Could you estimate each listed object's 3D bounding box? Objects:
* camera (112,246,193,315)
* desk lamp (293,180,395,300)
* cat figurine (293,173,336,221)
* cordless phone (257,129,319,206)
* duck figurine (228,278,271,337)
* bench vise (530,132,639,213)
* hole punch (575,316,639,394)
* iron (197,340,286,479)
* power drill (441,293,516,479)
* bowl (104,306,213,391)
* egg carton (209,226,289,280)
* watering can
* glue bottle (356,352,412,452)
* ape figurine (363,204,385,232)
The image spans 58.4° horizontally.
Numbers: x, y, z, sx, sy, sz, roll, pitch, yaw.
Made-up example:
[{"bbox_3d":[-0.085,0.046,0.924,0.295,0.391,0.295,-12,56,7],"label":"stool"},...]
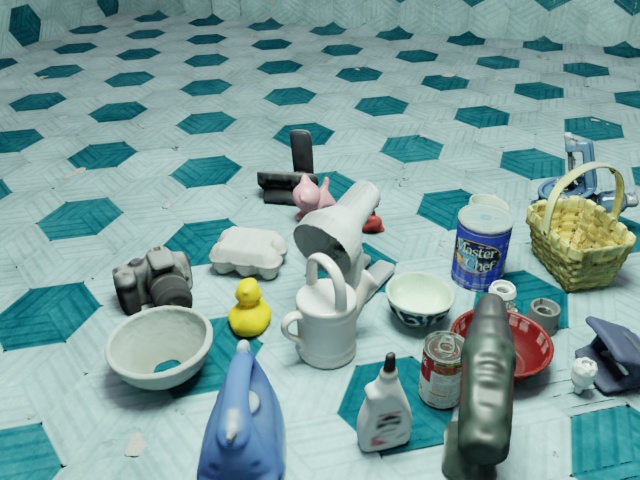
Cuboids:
[{"bbox_3d":[-0.298,0.083,1.051,0.143,0.101,0.136,-16,36,-21],"label":"camera"},{"bbox_3d":[0.050,0.009,1.053,0.117,0.214,0.204,20,39,28],"label":"desk lamp"},{"bbox_3d":[-0.016,-0.100,1.305,0.067,0.118,0.128,22,40,31],"label":"cat figurine"},{"bbox_3d":[-0.079,-0.183,1.370,0.147,0.185,0.094,3,34,6],"label":"cordless phone"},{"bbox_3d":[-0.127,0.112,1.017,0.077,0.086,0.104,0,34,1],"label":"duck figurine"},{"bbox_3d":[0.575,-0.127,1.240,0.207,0.220,0.121,0,34,1],"label":"bench vise"},{"bbox_3d":[0.474,0.174,0.906,0.101,0.091,0.108,-6,34,-7],"label":"hole punch"},{"bbox_3d":[-0.109,0.225,0.797,0.118,0.141,0.258,-3,34,-2],"label":"iron"},{"bbox_3d":[0.208,0.212,0.749,0.075,0.209,0.230,7,34,11],"label":"power drill"},{"bbox_3d":[-0.252,0.185,0.921,0.167,0.075,0.167,-1,34,1],"label":"bowl"},{"bbox_3d":[-0.143,0.026,1.162,0.150,0.069,0.107,6,34,10],"label":"egg carton"},{"bbox_3d":[0.016,0.102,0.931,0.100,0.194,0.173,21,39,29],"label":"watering can"},{"bbox_3d":[0.090,0.217,0.776,0.078,0.173,0.037,-11,35,-14],"label":"glue bottle"},{"bbox_3d":[0.109,-0.068,1.277,0.076,0.092,0.078,4,34,8],"label":"ape figurine"}]
